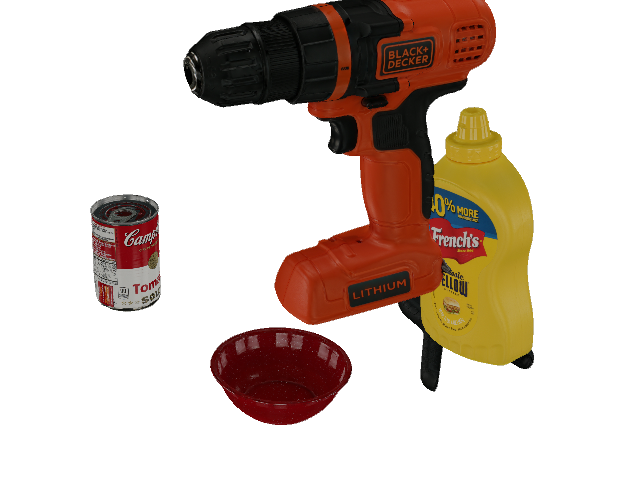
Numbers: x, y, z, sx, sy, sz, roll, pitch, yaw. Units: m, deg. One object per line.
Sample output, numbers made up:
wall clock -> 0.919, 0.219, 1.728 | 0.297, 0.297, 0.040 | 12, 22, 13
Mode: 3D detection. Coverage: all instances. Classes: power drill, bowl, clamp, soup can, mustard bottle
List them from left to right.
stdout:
soup can -> -0.199, 0.013, 1.092 | 0.068, 0.102, 0.068 | 2, 26, -1
bowl -> -0.046, 0.163, 1.227 | 0.162, 0.055, 0.162 | 2, 26, -1
power drill -> 0.012, -0.046, 0.615 | 0.184, 0.188, 0.057 | -13, 34, -22
clamp -> 0.138, 0.078, 1.078 | 0.120, 0.171, 0.039 | 1, -45, -19
mustard bottle -> 0.116, -0.007, 0.803 | 0.058, 0.192, 0.096 | -21, 30, -32
